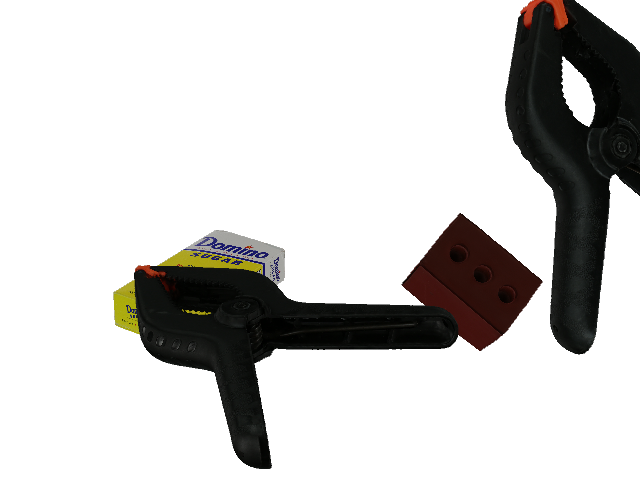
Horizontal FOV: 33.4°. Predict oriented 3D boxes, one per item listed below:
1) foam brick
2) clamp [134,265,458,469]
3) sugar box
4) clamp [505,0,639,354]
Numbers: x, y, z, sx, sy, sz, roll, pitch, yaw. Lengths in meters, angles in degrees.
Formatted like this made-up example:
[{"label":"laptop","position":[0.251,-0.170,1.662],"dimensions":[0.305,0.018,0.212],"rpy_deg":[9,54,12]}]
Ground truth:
[{"label":"foam brick","position":[0.107,0.031,0.760],"dimensions":[0.078,0.053,0.051],"rpy_deg":[40,-23,3]},{"label":"clamp","position":[-0.034,0.052,0.641],"dimensions":[0.164,0.036,0.210],"rpy_deg":[-22,30,-33]},{"label":"sugar box","position":[-0.121,0.046,1.099],"dimensions":[0.093,0.048,0.176],"rpy_deg":[16,32,26]},{"label":"clamp","position":[0.131,-0.033,0.518],"dimensions":[0.120,0.171,0.039],"rpy_deg":[-34,4,-23]}]
